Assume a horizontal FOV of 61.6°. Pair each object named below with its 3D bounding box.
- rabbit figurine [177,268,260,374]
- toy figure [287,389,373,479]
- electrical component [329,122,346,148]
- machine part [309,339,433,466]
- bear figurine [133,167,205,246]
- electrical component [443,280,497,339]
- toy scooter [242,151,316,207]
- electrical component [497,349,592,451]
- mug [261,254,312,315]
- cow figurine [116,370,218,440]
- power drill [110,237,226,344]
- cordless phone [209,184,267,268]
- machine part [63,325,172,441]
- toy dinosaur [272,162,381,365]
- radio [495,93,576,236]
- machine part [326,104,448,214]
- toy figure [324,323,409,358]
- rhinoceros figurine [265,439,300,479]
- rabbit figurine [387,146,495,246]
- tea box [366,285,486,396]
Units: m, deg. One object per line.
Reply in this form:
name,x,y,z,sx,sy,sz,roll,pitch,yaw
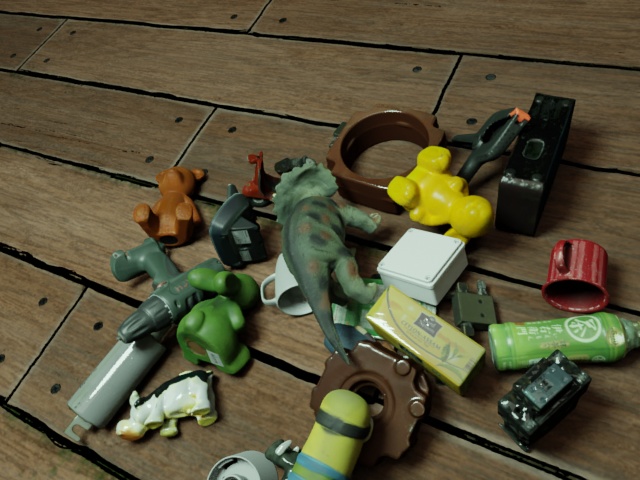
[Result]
rabbit figurine,-0.173,0.116,0.932,0.121,0.158,0.170,3,42,30
toy figure,0.011,0.285,0.699,0.082,0.089,0.180,26,67,10
electrical component,0.050,-0.208,1.117,0.021,0.063,0.094,21,57,27
machine part,0.071,0.235,0.783,0.180,0.056,0.179,-4,78,20
bear figurine,-0.303,-0.091,1.114,0.120,0.131,0.196,1,61,-2
electrical component,0.236,0.114,0.859,0.078,0.045,0.102,4,57,-14
toy scooter,-0.075,-0.127,1.059,0.184,0.135,0.075,-8,53,10
electrical component,0.296,0.212,0.715,0.115,0.134,0.058,-40,55,-9
mug,-0.052,0.073,0.957,0.110,0.080,0.107,-21,42,10
cow figurine,-0.255,0.269,0.888,0.167,0.068,0.098,-16,48,2
power drill,-0.305,0.080,0.988,0.232,0.085,0.208,-29,37,-34
cordless phone,-0.162,-0.055,1.029,0.089,0.146,0.184,-12,56,-1
machine part,-0.351,0.234,0.935,0.079,0.079,0.243,26,68,30
toy dinosaur,-0.005,0.004,0.876,0.131,0.192,0.405,-52,17,27
radio,0.371,-0.134,0.927,0.073,0.131,0.229,16,63,24
machine part,0.131,-0.160,1.048,0.202,0.087,0.201,19,64,29
toy figure,0.080,0.181,0.850,0.155,0.064,0.058,25,30,24
rhinoceros figurine,-0.004,0.354,0.750,0.191,0.073,0.112,25,69,29
rabbit figurine,0.217,-0.050,0.900,0.122,0.162,0.173,-41,42,-14
tea box,0.160,0.151,0.809,0.170,0.098,0.068,35,80,29
